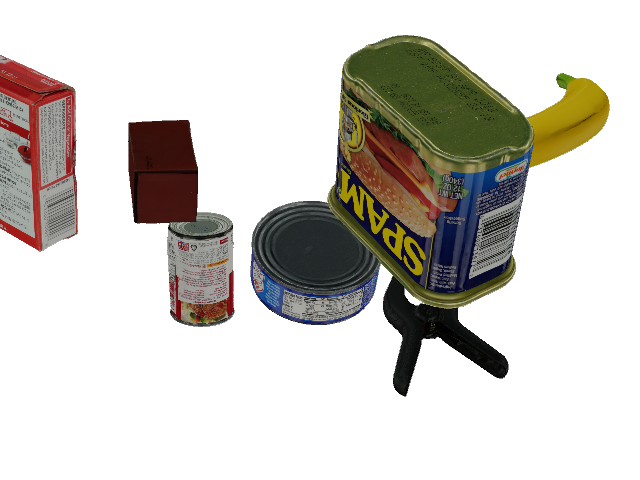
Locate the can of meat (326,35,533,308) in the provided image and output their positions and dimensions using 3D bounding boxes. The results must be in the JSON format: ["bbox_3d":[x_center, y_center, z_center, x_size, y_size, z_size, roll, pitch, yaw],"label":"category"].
[{"bbox_3d":[0.049,-0.034,0.493,0.057,0.084,0.102,-22,49,-24],"label":"can of meat"}]

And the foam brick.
[{"bbox_3d":[-0.131,-0.058,0.880,0.053,0.051,0.078,-2,38,-11],"label":"foam brick"}]

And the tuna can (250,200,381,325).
[{"bbox_3d":[-0.003,0.014,0.700,0.086,0.034,0.086,4,43,-4],"label":"tuna can"}]

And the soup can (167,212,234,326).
[{"bbox_3d":[-0.124,0.029,1.112,0.068,0.102,0.068,1,23,-1],"label":"soup can"}]

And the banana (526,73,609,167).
[{"bbox_3d":[0.164,-0.083,0.795,0.070,0.037,0.197,3,25,43],"label":"banana"}]

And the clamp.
[{"bbox_3d":[0.123,0.088,1.111,0.120,0.171,0.039,2,-44,-12],"label":"clamp"}]

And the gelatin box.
[{"bbox_3d":[-0.162,-0.049,0.560,0.073,0.089,0.030,25,36,28],"label":"gelatin box"}]
